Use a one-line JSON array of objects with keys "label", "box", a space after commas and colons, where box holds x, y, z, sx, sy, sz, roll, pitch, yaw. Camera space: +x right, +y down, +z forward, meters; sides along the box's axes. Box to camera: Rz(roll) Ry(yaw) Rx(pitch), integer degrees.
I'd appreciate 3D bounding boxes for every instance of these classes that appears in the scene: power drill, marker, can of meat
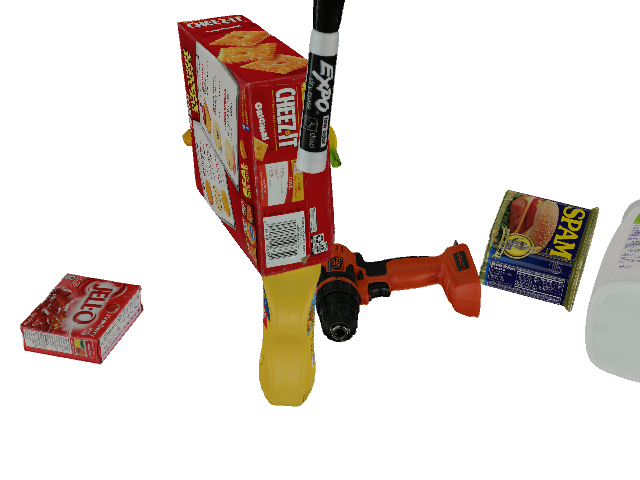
[{"label": "power drill", "box": [0.086, 0.056, 1.226, 0.187, 0.057, 0.184, -1, 28, -1]}, {"label": "marker", "box": [0.000, -0.097, 0.644, 0.020, 0.121, 0.020, 5, 32, -3]}, {"label": "can of meat", "box": [0.194, 0.006, 0.950, 0.084, 0.057, 0.102, 15, 46, 16]}]

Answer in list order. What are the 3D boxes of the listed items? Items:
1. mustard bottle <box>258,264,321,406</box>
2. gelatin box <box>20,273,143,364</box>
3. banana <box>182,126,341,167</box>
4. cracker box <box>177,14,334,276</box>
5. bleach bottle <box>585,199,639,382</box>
[{"label": "mustard bottle", "box": [-0.030, 0.064, 1.036, 0.058, 0.192, 0.096, 4, 38, 0]}, {"label": "gelatin box", "box": [-0.205, 0.066, 0.924, 0.073, 0.030, 0.089, 9, 32, 14]}, {"label": "banana", "box": [-0.063, -0.129, 1.257, 0.198, 0.037, 0.069, 8, 40, 17]}, {"label": "cracker box", "box": [-0.057, -0.090, 0.912, 0.072, 0.164, 0.214, -12, 27, -17]}, {"label": "bleach bottle", "box": [0.245, 0.017, 0.717, 0.103, 0.068, 0.250, 9, 22, 20]}]
